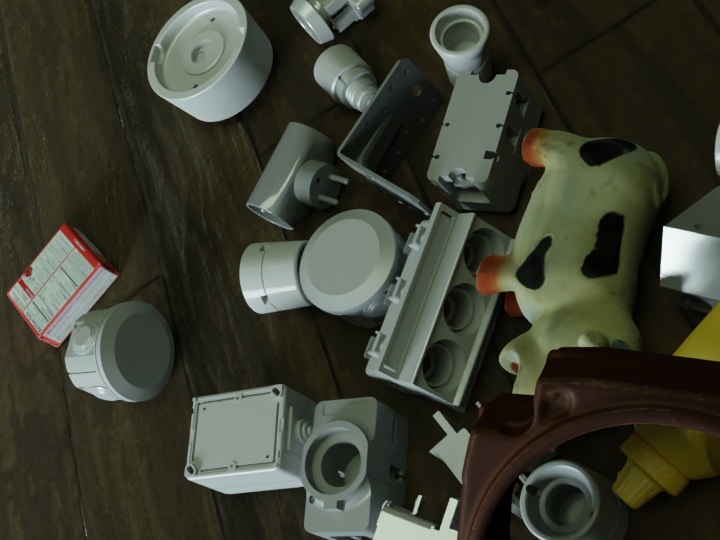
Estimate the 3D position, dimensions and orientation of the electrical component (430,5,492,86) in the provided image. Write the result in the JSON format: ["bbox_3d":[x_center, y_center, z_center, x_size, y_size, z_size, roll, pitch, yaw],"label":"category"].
[{"bbox_3d":[0.080,-0.164,0.815,0.044,0.065,0.044,-4,70,12],"label":"electrical component"}]

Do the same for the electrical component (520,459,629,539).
[{"bbox_3d":[0.128,0.144,0.647,0.055,0.047,0.055,-14,61,26],"label":"electrical component"}]

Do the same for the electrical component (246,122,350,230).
[{"bbox_3d":[-0.042,-0.071,0.861,0.079,0.043,0.077,21,79,37],"label":"electrical component"}]

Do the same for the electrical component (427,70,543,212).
[{"bbox_3d":[0.093,-0.091,0.778,0.050,0.056,0.089,7,71,35],"label":"electrical component"}]

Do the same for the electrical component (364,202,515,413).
[{"bbox_3d":[0.054,0.026,0.739,0.063,0.079,0.121,1,66,56],"label":"electrical component"}]

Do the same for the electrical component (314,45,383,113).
[{"bbox_3d":[-0.006,-0.152,0.880,0.040,0.040,0.078,-44,52,6],"label":"electrical component"}]

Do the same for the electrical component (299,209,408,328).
[{"bbox_3d":[0.000,0.000,0.795,0.080,0.051,0.080,-14,61,26],"label":"electrical component"}]

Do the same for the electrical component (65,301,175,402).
[{"bbox_3d":[-0.193,0.066,0.867,0.051,0.080,0.080,-8,64,34],"label":"electrical component"}]

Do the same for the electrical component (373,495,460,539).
[{"bbox_3d":[0.039,0.178,0.676,0.064,0.042,0.081,17,83,20],"label":"electrical component"}]

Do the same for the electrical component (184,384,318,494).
[{"bbox_3d":[-0.068,0.123,0.771,0.096,0.061,0.061,-12,62,27],"label":"electrical component"}]

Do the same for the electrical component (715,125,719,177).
[{"bbox_3d":[0.255,-0.069,0.655,0.077,0.079,0.044,9,115,35],"label":"electrical component"}]

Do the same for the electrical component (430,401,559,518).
[{"bbox_3d":[0.088,0.117,0.689,0.064,0.042,0.081,-43,53,5],"label":"electrical component"}]

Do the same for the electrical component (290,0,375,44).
[{"bbox_3d":[-0.026,-0.229,0.928,0.055,0.048,0.066,-41,52,-1],"label":"electrical component"}]

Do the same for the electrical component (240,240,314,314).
[{"bbox_3d":[-0.058,0.004,0.828,0.047,0.055,0.055,-6,64,26],"label":"electrical component"}]

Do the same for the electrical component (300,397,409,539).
[{"bbox_3d":[-0.004,0.136,0.728,0.050,0.056,0.089,-9,63,29],"label":"electrical component"}]

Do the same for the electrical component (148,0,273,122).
[{"bbox_3d":[-0.128,-0.184,0.959,0.108,0.060,0.108,-14,61,26],"label":"electrical component"}]
